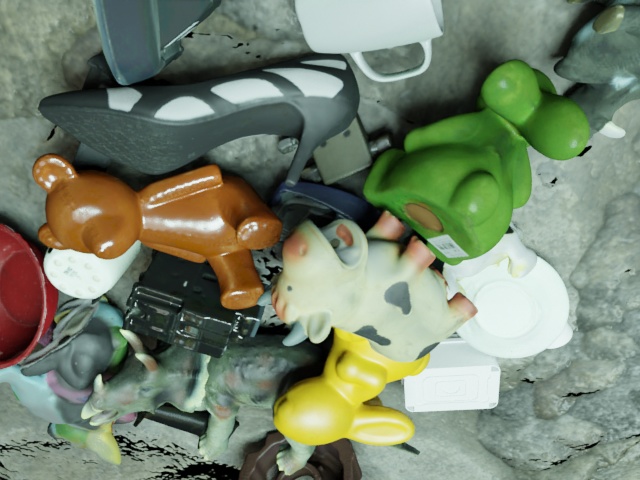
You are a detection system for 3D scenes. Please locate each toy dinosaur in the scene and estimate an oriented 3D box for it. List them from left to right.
[{"bbox_3d":[-0.058,0.173,0.650,0.405,0.131,0.192,5,124,-8],"label":"toy dinosaur"}]

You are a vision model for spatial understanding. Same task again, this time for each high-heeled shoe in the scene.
[{"bbox_3d":[-0.093,-0.125,0.450,0.249,0.145,0.086,16,154,0],"label":"high-heeled shoe"}]

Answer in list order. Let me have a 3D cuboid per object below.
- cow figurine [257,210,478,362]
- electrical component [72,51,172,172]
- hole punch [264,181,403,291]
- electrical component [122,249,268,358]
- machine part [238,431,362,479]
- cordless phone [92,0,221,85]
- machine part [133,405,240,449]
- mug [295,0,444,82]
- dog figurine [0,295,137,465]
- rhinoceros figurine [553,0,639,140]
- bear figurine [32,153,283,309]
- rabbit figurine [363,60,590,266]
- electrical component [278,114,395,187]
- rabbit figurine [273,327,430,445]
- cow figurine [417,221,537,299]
[{"bbox_3d":[0.036,0.044,0.442,0.127,0.086,0.194,-47,133,2],"label":"cow figurine"},{"bbox_3d":[-0.194,-0.108,0.504,0.075,0.048,0.119,26,122,-13],"label":"electrical component"},{"bbox_3d":[-0.001,-0.002,0.532,0.116,0.092,0.142,-8,159,-27],"label":"hole punch"},{"bbox_3d":[-0.124,0.058,0.571,0.134,0.115,0.058,17,128,-9],"label":"electrical component"},{"bbox_3d":[-0.027,0.335,0.720,0.179,0.179,0.055,-11,125,10],"label":"machine part"},{"bbox_3d":[-0.166,-0.206,0.380,0.089,0.147,0.184,-42,112,12],"label":"cordless phone"},{"bbox_3d":[-0.187,0.257,0.755,0.139,0.039,0.084,18,131,-11],"label":"machine part"},{"bbox_3d":[0.041,-0.180,0.430,0.107,0.081,0.109,-7,130,21],"label":"mug"},{"bbox_3d":[-0.285,0.186,0.676,0.192,0.108,0.219,-19,125,12],"label":"dog figurine"},{"bbox_3d":[0.258,-0.168,0.429,0.112,0.073,0.190,21,121,-24],"label":"rhinoceros figurine"},{"bbox_3d":[-0.151,-0.011,0.491,0.196,0.132,0.120,-1,131,-30],"label":"bear figurine"},{"bbox_3d":[0.133,-0.083,0.438,0.121,0.159,0.170,37,77,1],"label":"rabbit figurine"},{"bbox_3d":[0.020,-0.083,0.514,0.102,0.045,0.078,-27,90,17],"label":"electrical component"},{"bbox_3d":[0.028,0.150,0.581,0.173,0.122,0.162,-45,114,-14],"label":"rabbit figurine"},{"bbox_3d":[0.124,0.018,0.556,0.167,0.068,0.098,-31,119,24],"label":"cow figurine"}]
